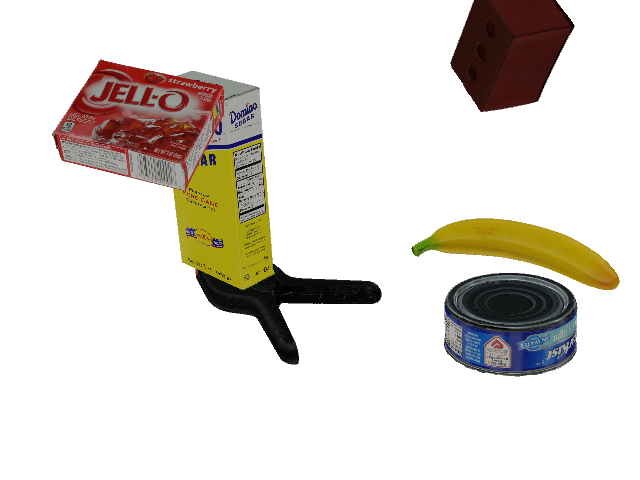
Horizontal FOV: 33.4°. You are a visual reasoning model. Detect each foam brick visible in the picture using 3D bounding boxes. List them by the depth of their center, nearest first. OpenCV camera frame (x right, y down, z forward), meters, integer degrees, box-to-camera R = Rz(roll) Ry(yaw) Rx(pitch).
[{"bbox_3d":[0.134,-0.138,0.757,0.051,0.053,0.078,-15,-32,-21],"label":"foam brick"}]

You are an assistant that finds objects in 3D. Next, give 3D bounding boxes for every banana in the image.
[{"bbox_3d":[0.193,0.011,1.037,0.198,0.037,0.069,8,47,21],"label":"banana"}]

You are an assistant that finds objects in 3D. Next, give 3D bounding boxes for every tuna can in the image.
[{"bbox_3d":[0.123,0.052,0.691,0.086,0.034,0.086,-3,22,1],"label":"tuna can"}]

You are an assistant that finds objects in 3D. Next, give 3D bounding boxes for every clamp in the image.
[{"bbox_3d":[-0.060,0.064,1.162,0.210,0.036,0.164,16,31,25],"label":"clamp"}]

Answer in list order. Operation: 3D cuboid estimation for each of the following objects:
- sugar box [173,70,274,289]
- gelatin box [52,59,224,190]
[{"bbox_3d":[-0.090,-0.053,0.936,0.048,0.176,0.093,-27,33,-37],"label":"sugar box"},{"bbox_3d":[-0.115,-0.076,0.685,0.089,0.073,0.030,14,-39,9],"label":"gelatin box"}]
